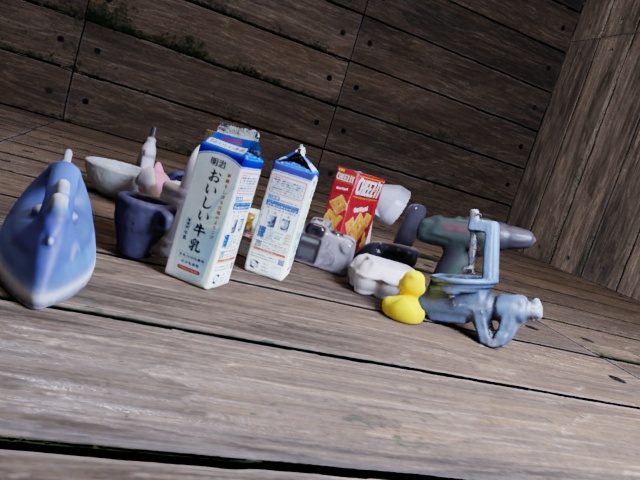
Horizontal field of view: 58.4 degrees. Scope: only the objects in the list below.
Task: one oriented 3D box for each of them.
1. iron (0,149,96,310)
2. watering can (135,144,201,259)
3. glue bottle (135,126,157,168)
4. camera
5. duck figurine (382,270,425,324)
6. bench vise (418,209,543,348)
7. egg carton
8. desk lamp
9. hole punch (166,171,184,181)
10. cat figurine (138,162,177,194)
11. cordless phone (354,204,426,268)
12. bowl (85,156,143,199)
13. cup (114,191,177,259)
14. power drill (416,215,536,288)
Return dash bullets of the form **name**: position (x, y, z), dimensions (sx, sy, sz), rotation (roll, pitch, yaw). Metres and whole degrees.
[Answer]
- **iron**: position (-0.316, -0.027, 0.685), dimensions (0.119, 0.141, 0.257), rotation (13, 10, -27)
- **watering can**: position (-0.224, -0.070, 0.955), dimensions (0.173, 0.194, 0.100), rotation (15, 9, -15)
- **glue bottle**: position (-0.435, -0.200, 1.436), dimensions (0.037, 0.173, 0.078), rotation (12, 10, -32)
- **camera**: position (0.012, 0.004, 1.258), dimensions (0.143, 0.101, 0.137), rotation (18, 9, 8)
- **duck figurine**: position (0.156, 0.096, 1.010), dimensions (0.077, 0.086, 0.105), rotation (20, 9, 16)
- **bench vise**: position (0.300, 0.067, 1.030), dimensions (0.207, 0.220, 0.122), rotation (19, 9, 10)
- **egg carton**: position (0.131, 0.078, 1.130), dimensions (0.150, 0.069, 0.107), rotation (15, 9, -11)
- **desk lamp**: position (0.137, -0.080, 1.656), dimensions (0.203, 0.213, 0.118), rotation (16, 9, -7)
- **hole punch**: position (-0.364, -0.142, 1.484), dimensions (0.100, 0.091, 0.109), rotation (24, 11, 40)
- **cat figurine**: position (-0.335, -0.103, 1.201), dimensions (0.067, 0.118, 0.128), rotation (19, 9, 15)
- **cordless phone**: position (0.172, -0.005, 1.347), dimensions (0.148, 0.185, 0.093), rotation (11, 11, -36)
- **bowl**: position (-0.453, -0.132, 1.299), dimensions (0.167, 0.075, 0.167), rotation (17, 9, -2)
- **cup**: position (-0.263, -0.015, 0.865), dimensions (0.117, 0.095, 0.092), rotation (24, 11, 39)
- **power drill**: position (0.298, 0.049, 1.179), dimensions (0.229, 0.208, 0.076), rotation (19, 9, 12)
